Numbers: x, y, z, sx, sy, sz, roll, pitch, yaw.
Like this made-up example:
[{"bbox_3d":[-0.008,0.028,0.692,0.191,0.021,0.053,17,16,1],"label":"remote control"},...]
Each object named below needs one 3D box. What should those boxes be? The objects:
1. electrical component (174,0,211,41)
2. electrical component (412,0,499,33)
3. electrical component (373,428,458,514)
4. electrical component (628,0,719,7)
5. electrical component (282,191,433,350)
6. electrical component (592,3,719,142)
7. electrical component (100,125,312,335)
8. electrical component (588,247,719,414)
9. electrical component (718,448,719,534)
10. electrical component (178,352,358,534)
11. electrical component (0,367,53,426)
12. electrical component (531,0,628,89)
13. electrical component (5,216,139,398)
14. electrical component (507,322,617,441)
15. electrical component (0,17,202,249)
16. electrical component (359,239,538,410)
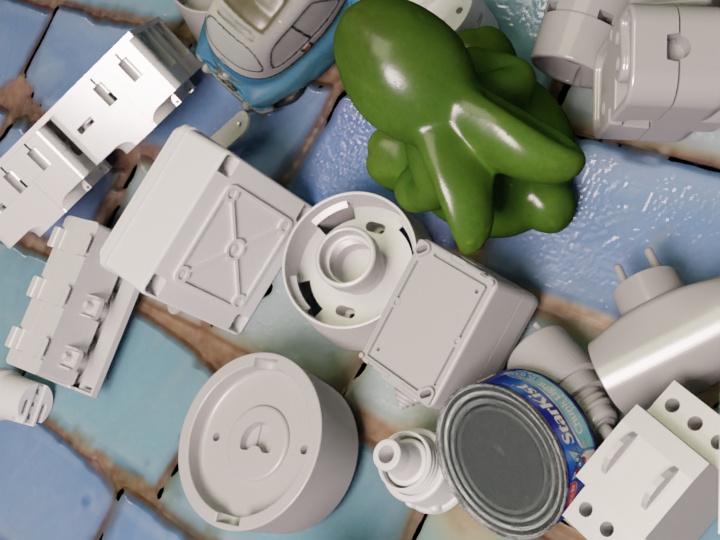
[{"bbox_3d":[-0.102,-0.226,0.858,0.099,0.064,0.099,-8,63,17],"label":"electrical component"},{"bbox_3d":[0.060,-0.162,0.714,0.055,0.047,0.055,-14,63,29],"label":"electrical component"},{"bbox_3d":[0.031,0.110,0.607,0.048,0.062,0.048,-14,64,30],"label":"electrical component"},{"bbox_3d":[0.193,-0.167,0.613,0.047,0.066,0.076,6,74,36],"label":"electrical component"},{"bbox_3d":[0.000,0.000,0.691,0.099,0.064,0.099,-6,72,19],"label":"electrical component"},{"bbox_3d":[0.165,-0.104,0.581,0.059,0.095,0.053,3,83,1],"label":"electrical component"},{"bbox_3d":[-0.101,-0.025,0.727,0.056,0.109,0.108,31,90,36],"label":"electrical component"},{"bbox_3d":[0.159,0.025,0.567,0.077,0.044,0.079,-30,56,21],"label":"electrical component"},{"bbox_3d":[0.210,0.035,0.489,0.060,0.105,0.186,-5,68,33],"label":"electrical component"},{"bbox_3d":[-0.052,0.111,0.665,0.108,0.060,0.108,-14,63,30],"label":"electrical component"},{"bbox_3d":[-0.267,0.099,0.833,0.046,0.040,0.040,11,77,32],"label":"electrical component"},{"bbox_3d":[0.134,-0.141,0.650,0.055,0.055,0.047,18,85,38],"label":"electrical component"},{"bbox_3d":[-0.211,0.026,0.810,0.079,0.063,0.121,13,78,38],"label":"electrical component"},{"bbox_3d":[0.114,0.065,0.584,0.040,0.040,0.078,-46,52,10],"label":"electrical component"},{"bbox_3d":[-0.210,-0.105,0.833,0.186,0.060,0.105,-40,13,14],"label":"electrical component"},{"bbox_3d":[0.051,0.041,0.629,0.062,0.061,0.096,33,98,39],"label":"electrical component"}]
